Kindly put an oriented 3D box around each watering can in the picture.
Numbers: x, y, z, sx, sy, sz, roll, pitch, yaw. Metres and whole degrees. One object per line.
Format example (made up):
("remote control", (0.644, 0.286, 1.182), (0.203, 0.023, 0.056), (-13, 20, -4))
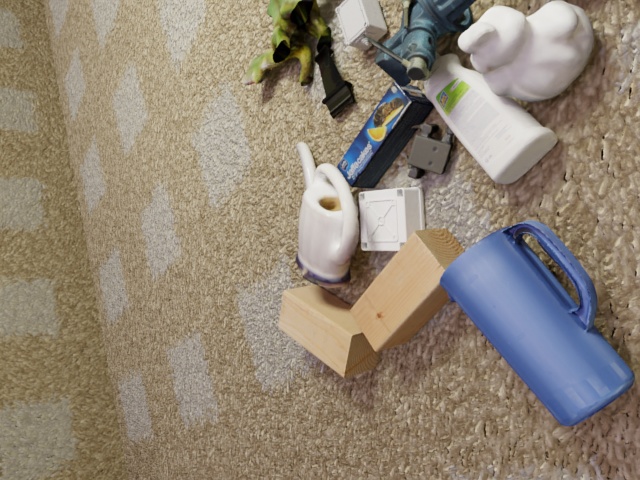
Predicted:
("watering can", (0.003, -0.051, 1.012), (0.354, 0.104, 0.220), (-120, 33, -57))

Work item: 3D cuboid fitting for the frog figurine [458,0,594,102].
("frog figurine", (0.264, -0.245, 0.659), (0.135, 0.160, 0.124), (-35, 68, 44))

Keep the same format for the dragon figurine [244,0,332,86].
("dragon figurine", (-0.061, -0.486, 1.080), (0.402, 0.122, 0.248), (-58, 43, 31))
